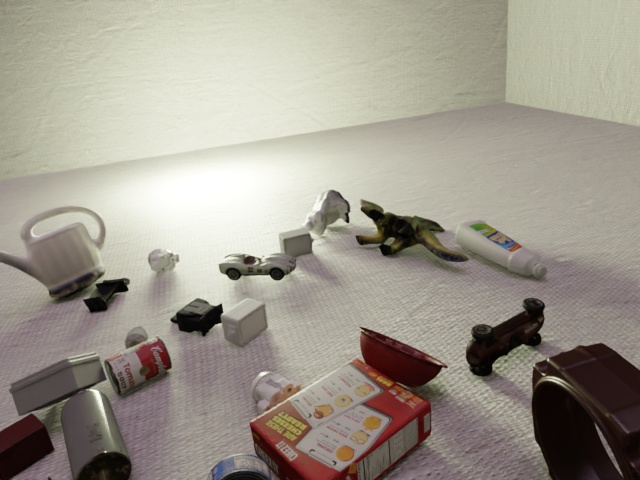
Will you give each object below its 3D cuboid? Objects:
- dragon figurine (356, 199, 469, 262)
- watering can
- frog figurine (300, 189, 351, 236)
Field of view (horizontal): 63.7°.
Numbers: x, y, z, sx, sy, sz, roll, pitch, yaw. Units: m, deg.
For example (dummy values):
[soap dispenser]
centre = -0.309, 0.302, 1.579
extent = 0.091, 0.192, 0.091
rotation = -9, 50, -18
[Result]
[dragon figurine]
centre = 0.258, -0.032, 1.416
extent = 0.413, 0.120, 0.245
rotation = 24, 27, 34
[watering can]
centre = -0.687, 0.046, 1.299
extent = 0.103, 0.223, 0.353
rotation = -13, 14, 43
[frog figurine]
centre = 0.005, -0.078, 1.557
extent = 0.160, 0.123, 0.136
rotation = -22, -8, -14
